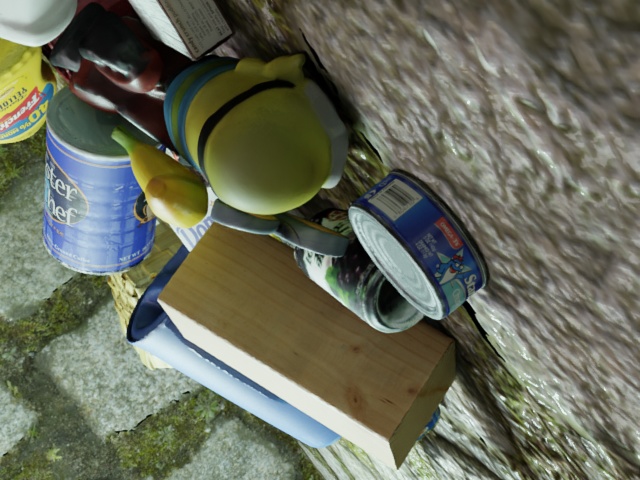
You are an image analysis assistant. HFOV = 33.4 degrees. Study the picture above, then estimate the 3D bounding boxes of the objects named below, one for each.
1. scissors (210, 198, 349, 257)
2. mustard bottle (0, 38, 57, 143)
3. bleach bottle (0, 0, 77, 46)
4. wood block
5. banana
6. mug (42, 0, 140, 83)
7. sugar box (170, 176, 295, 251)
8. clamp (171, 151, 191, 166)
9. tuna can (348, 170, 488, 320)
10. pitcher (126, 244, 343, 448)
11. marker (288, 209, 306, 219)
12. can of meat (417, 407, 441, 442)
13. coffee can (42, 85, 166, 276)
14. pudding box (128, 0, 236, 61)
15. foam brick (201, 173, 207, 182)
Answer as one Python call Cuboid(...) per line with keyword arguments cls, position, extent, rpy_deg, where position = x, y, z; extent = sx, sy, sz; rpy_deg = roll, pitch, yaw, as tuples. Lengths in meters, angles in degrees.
Cuboid(cls="scissors", position=(-0.058, -0.022, 0.723), extent=(0.096, 0.016, 0.202), rpy_deg=(13, -174, -38))
Cuboid(cls="mustard bottle", position=(-0.281, -0.130, 0.942), extent=(0.058, 0.096, 0.192), rpy_deg=(50, 169, 6))
Cuboid(cls="bleach bottle", position=(-0.201, -0.242, 0.656), extent=(0.102, 0.068, 0.251), rpy_deg=(21, 141, 4))
Cuboid(cls="wood block", position=(-0.008, 0.074, 0.810), extent=(0.206, 0.090, 0.091), rpy_deg=(29, 162, 20))
Cuboid(cls="banana", position=(-0.111, -0.037, 0.764), extent=(0.069, 0.037, 0.198), rpy_deg=(29, -177, -24))
Cuboid(cls="mug", position=(-0.215, -0.200, 0.931), extent=(0.117, 0.081, 0.093), rpy_deg=(39, 164, 47))
Cuboid(cls="sugar box", position=(-0.057, 0.017, 0.963), extent=(0.093, 0.048, 0.176), rpy_deg=(-23, 113, 33))
Cuboid(cls="clamp", position=(-0.131, -0.121, 0.963), extent=(0.120, 0.039, 0.172), rpy_deg=(57, 163, 7))
Cuboid(cls="tuna can", position=(0.055, 0.004, 0.612), extent=(0.086, 0.033, 0.086), rpy_deg=(49, 169, 12))
Cuboid(cls="pitcher", position=(-0.064, 0.113, 1.080), extent=(0.242, 0.149, 0.145), rpy_deg=(37, 141, -19))
Cuboid(cls="marker", position=(-0.006, 0.001, 0.891), extent=(0.121, 0.020, 0.020), rpy_deg=(48, 169, 19))
Cuboid(cls="can of meat", position=(0.056, 0.124, 0.938), extent=(0.102, 0.057, 0.084), rpy_deg=(45, 170, 35))
Cuboid(cls="coffee can", position=(-0.189, -0.054, 0.931), extent=(0.103, 0.102, 0.140), rpy_deg=(46, 140, 29))
Cuboid(cls="pudding box", position=(-0.109, -0.176, 0.689), extent=(0.113, 0.039, 0.090), rpy_deg=(56, 169, -31))
Cuboid(cls="foam brick", position=(-0.061, -0.052, 0.859), extent=(0.078, 0.051, 0.053), rpy_deg=(55, 169, -16))
